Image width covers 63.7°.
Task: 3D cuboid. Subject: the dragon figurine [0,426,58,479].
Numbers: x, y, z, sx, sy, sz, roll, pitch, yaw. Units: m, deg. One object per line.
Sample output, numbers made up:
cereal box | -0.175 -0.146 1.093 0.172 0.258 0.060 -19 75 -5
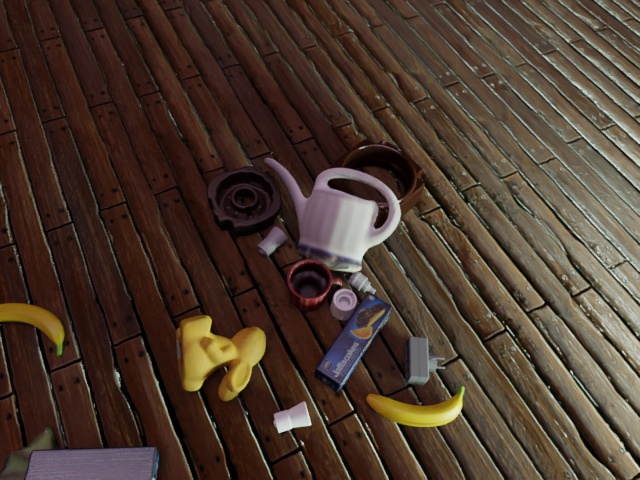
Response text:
dragon figurine | -0.577 0.389 0.875 0.243 0.119 0.418 -2 58 -25

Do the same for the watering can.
watering can | 0.003 -0.058 1.147 0.349 0.103 0.225 16 89 22
